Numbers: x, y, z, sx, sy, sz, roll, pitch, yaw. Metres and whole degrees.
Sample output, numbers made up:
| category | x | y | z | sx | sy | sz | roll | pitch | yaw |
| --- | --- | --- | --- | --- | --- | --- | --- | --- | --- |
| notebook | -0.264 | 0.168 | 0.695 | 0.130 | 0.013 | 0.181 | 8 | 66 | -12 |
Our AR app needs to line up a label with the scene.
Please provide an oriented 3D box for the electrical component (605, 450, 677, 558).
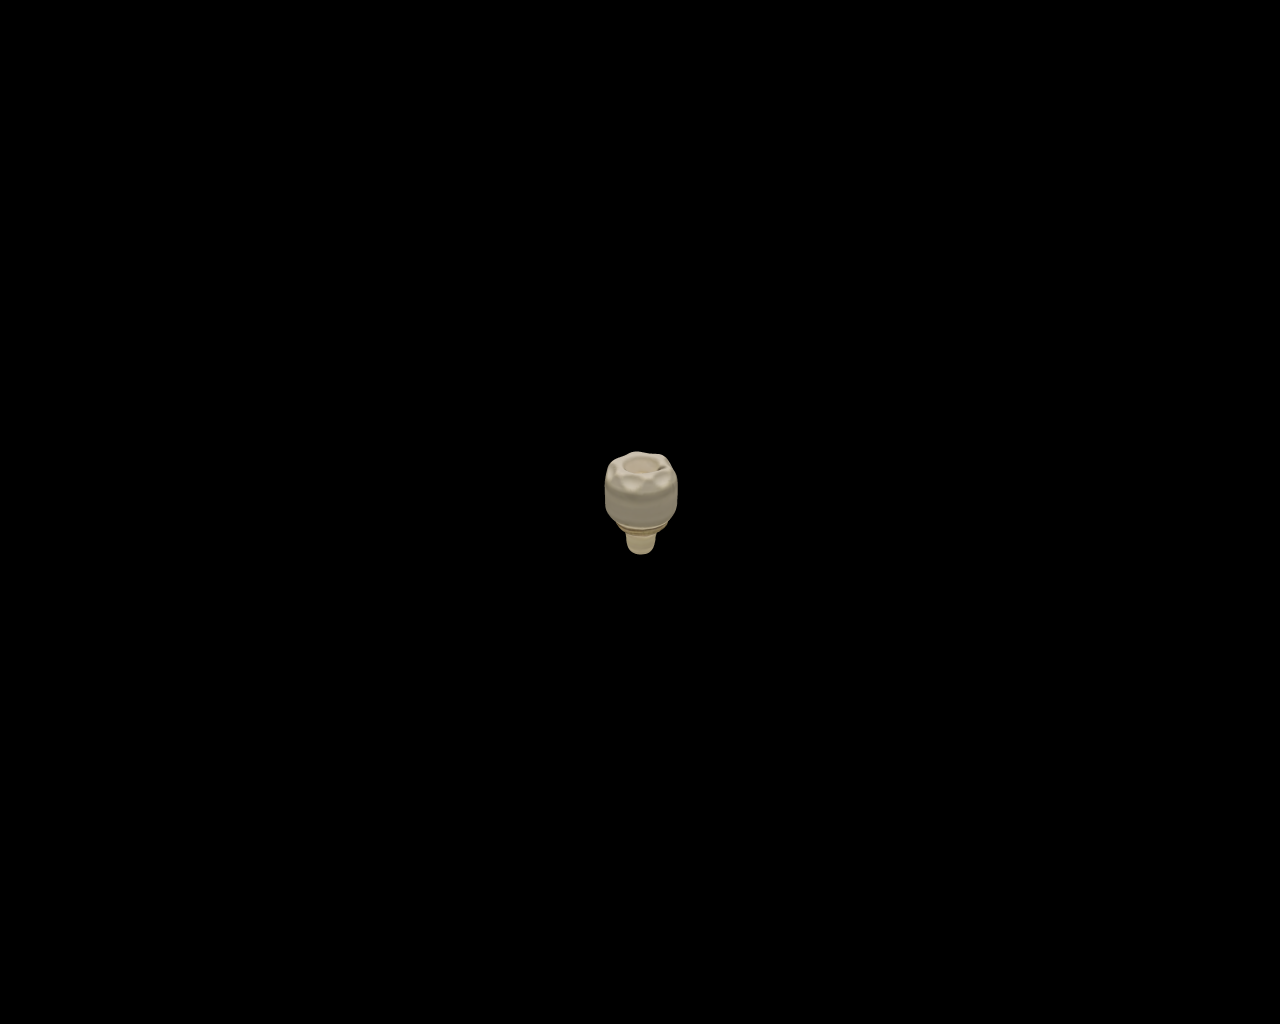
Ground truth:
| category | x | y | z | sx | sy | sz | roll | pitch | yaw |
| --- | --- | --- | --- | --- | --- | --- | --- | --- | --- |
| electrical component | 0.001 | -0.003 | 0.650 | 0.043 | 0.062 | 0.043 | 0 | 29 | 0 |
